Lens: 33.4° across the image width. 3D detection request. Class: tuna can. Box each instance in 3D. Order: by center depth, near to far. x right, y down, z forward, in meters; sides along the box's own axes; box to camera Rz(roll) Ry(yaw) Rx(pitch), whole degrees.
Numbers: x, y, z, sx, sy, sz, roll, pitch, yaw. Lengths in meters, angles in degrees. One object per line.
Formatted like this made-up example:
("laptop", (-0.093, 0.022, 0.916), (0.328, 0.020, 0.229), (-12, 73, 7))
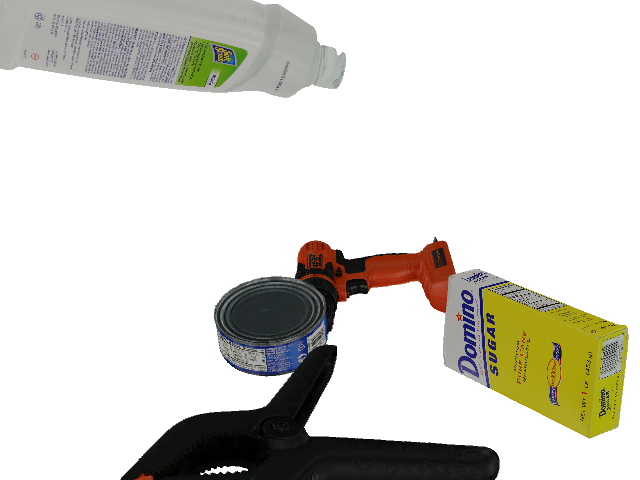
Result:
("tuna can", (-0.037, 0.066, 0.819), (0.086, 0.034, 0.086), (-4, 33, 2))

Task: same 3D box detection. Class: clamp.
("clamp", (-0.025, 0.117, 0.620), (0.209, 0.036, 0.165), (-9, 24, -29))

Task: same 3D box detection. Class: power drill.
("power drill", (0.061, 0.052, 1.234), (0.187, 0.057, 0.184), (-1, 28, 0))

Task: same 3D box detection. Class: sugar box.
("sugar box", (0.182, 0.094, 0.933), (0.048, 0.093, 0.176), (-12, 21, -38))

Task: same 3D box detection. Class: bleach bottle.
("bleach bottle", (-0.107, -0.147, 0.785), (0.250, 0.068, 0.103), (11, -27, -14))
